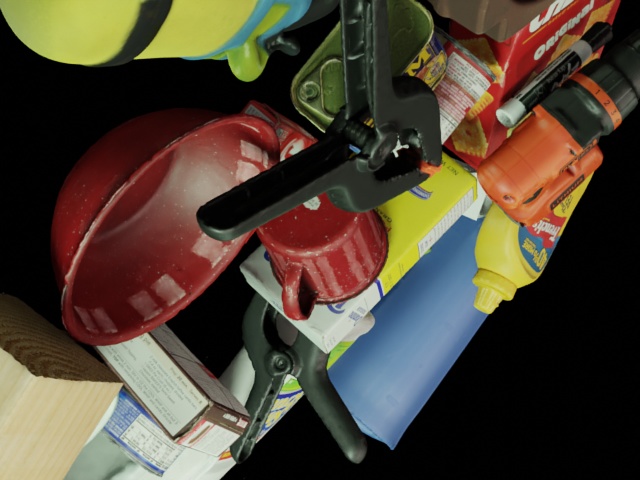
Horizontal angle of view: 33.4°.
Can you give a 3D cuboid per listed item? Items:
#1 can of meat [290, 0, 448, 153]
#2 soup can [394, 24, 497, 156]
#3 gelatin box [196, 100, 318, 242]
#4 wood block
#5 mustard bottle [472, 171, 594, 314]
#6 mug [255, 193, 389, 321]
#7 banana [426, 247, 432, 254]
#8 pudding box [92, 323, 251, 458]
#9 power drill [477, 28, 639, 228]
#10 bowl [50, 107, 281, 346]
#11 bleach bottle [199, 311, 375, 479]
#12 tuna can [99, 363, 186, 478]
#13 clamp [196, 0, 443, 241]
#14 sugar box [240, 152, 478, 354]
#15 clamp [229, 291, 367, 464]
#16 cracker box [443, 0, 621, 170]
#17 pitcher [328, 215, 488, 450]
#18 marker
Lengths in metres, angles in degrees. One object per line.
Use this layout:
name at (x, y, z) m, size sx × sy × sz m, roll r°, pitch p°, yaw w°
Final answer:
can of meat at (0.037, -0.110, 0.719) m, size 0.102 × 0.057 × 0.084 m, roll -51°, pitch 162°, yaw 5°
soup can at (0.073, -0.101, 0.791) m, size 0.102 × 0.068 × 0.068 m, roll -52°, pitch 160°, yaw 7°
gelatin box at (-0.046, -0.043, 0.701) m, size 0.089 × 0.030 × 0.073 m, roll -52°, pitch 160°, yaw 7°
wood block at (-0.208, 0.135, 0.562) m, size 0.206 × 0.091 × 0.090 m, roll -58°, pitch 159°, yaw 2°
mustard bottle at (0.195, -0.018, 1.006) m, size 0.096 × 0.058 × 0.191 m, roll 40°, pitch 76°, yaw -51°
mug at (-0.005, 0.001, 0.767) m, size 0.081 × 0.093 × 0.117 m, roll 63°, pitch 43°, yaw -63°
banana at (0.048, 0.001, 0.923) m, size 0.037 × 0.069 × 0.197 m, roll -25°, pitch 180°, yaw 35°
pudding box at (-0.103, 0.086, 0.694) m, size 0.039 × 0.114 × 0.090 m, roll -46°, pitch 159°, yaw -3°
power drill at (0.204, -0.085, 0.873) m, size 0.184 × 0.057 × 0.187 m, roll -40°, pitch 167°, yaw -1°
bowl at (-0.097, -0.018, 0.603) m, size 0.162 × 0.055 × 0.162 m, roll -41°, pitch 158°, yaw -21°
bleach bottle at (-0.062, 0.144, 0.957) m, size 0.251 × 0.068 × 0.102 m, roll -50°, pitch 159°, yaw 10°
tuna can at (-0.131, 0.124, 0.742) m, size 0.033 × 0.086 × 0.086 m, roll -49°, pitch 160°, yaw -9°
clamp at (0.027, -0.071, 0.634) m, size 0.209 × 0.036 × 0.165 m, roll -1°, pitch 125°, yaw -58°
sugar box at (0.031, -0.007, 0.836) m, size 0.176 × 0.093 × 0.048 m, roll -45°, pitch 158°, yaw -13°
clamp at (-0.015, 0.105, 0.869) m, size 0.039 × 0.120 × 0.171 m, roll -11°, pitch 104°, yaw -72°
cracker box at (0.177, -0.177, 0.865) m, size 0.164 × 0.072 × 0.214 m, roll -40°, pitch 157°, yaw -24°
pitcher at (0.087, 0.074, 1.068) m, size 0.242 × 0.145 × 0.149 m, roll -51°, pitch 172°, yaw -7°
marker at (0.185, -0.131, 0.834) m, size 0.121 × 0.020 × 0.020 m, roll -42°, pitch 158°, yaw -14°
